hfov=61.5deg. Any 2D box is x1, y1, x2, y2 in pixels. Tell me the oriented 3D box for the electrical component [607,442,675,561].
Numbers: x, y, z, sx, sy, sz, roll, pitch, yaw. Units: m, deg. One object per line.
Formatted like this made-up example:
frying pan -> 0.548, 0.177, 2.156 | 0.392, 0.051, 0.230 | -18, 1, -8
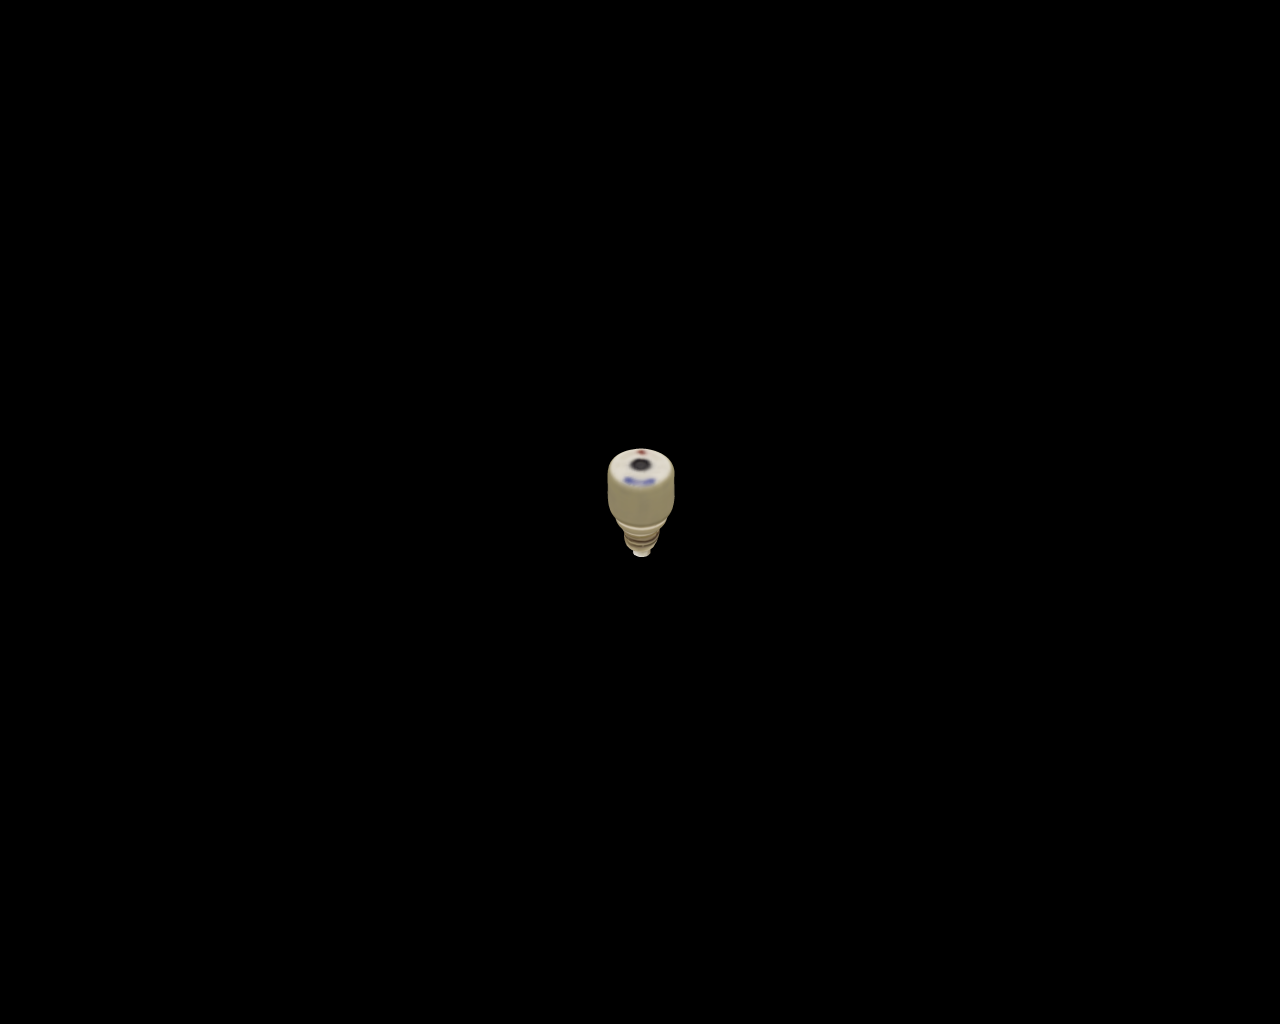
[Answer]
electrical component -> 0.001, -0.003, 0.650 | 0.040, 0.078, 0.040 | 0, 41, 0
